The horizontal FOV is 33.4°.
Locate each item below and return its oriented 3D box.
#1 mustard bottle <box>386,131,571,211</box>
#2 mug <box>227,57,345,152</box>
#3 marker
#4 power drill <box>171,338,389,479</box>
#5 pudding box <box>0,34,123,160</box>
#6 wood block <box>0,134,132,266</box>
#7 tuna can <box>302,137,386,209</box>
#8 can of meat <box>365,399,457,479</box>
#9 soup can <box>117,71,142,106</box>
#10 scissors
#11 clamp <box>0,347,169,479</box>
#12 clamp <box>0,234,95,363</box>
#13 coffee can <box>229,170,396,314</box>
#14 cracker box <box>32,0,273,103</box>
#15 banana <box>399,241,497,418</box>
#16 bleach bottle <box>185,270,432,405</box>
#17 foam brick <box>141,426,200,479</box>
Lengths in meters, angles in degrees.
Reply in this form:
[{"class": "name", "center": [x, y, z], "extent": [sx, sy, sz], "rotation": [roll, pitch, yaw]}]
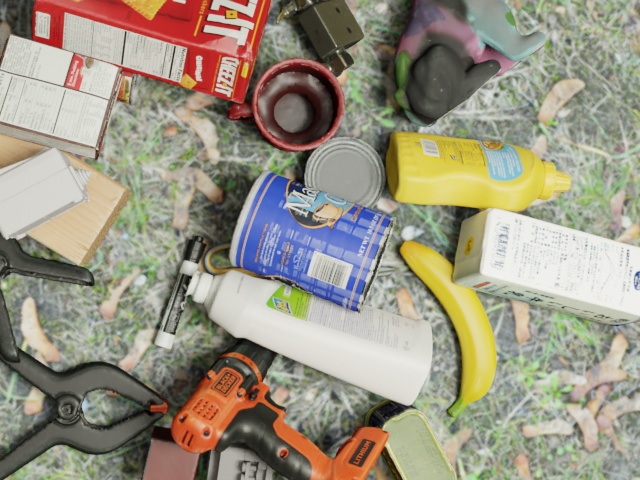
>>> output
[{"class": "mustard bottle", "center": [0.168, -0.069, 1.114], "extent": [0.191, 0.096, 0.058], "rotation": [5, 123, -7]}, {"class": "mug", "center": [-0.037, -0.133, 1.096], "extent": [0.117, 0.081, 0.093], "rotation": [-8, 90, -6]}, {"class": "marker", "center": [-0.145, 0.054, 1.112], "extent": [0.020, 0.020, 0.121], "rotation": [19, 87, -6]}, {"class": "power drill", "center": [-0.031, 0.176, 1.042], "extent": [0.188, 0.184, 0.057], "rotation": [28, 126, 8]}, {"class": "pudding box", "center": [-0.253, -0.135, 1.013], "extent": [0.113, 0.039, 0.090], "rotation": [15, 77, -7]}, {"class": "wood block", "center": [-0.300, -0.066, 1.063], "extent": [0.206, 0.090, 0.091], "rotation": [32, 87, -5]}, {"class": "tuna can", "center": [0.024, -0.065, 1.126], "extent": [0.086, 0.034, 0.086], "rotation": [0, 89, -6]}, {"class": "can of meat", "center": [0.095, 0.217, 1.103], "extent": [0.057, 0.084, 0.102], "rotation": [-28, 92, -6]}, {"class": "soup can", "center": [-0.232, -0.182, 1.083], "extent": [0.102, 0.068, 0.068], "rotation": [14, 87, -6]}, {"class": "scissors", "center": [-0.027, 0.055, 1.127], "extent": [0.201, 0.016, 0.096], "rotation": [13, 89, -6]}, {"class": "clamp", "center": [-0.262, 0.162, 1.089], "extent": [0.210, 0.036, 0.164], "rotation": [-7, 88, -5]}, {"class": "clamp", "center": [-0.329, 0.040, 1.076], "extent": [0.171, 0.039, 0.120], "rotation": [32, 65, 2]}, {"class": "coffee can", "center": [-0.007, 0.001, 1.064], "extent": [0.140, 0.103, 0.103], "rotation": [20, 87, 7]}, {"class": "cracker box", "center": [-0.157, -0.242, 1.056], "extent": [0.213, 0.072, 0.164], "rotation": [15, 54, -5]}, {"class": "banana", "center": [0.145, 0.088, 1.134], "extent": [0.069, 0.037, 0.198], "rotation": [-17, 91, -8]}, {"class": "bleach bottle", "center": [-0.013, 0.084, 1.085], "extent": [0.250, 0.102, 0.068], "rotation": [21, 114, -5]}, {"class": "foam brick", "center": [-0.150, 0.223, 1.079], "extent": [0.053, 0.078, 0.051], "rotation": [13, 88, -4]}]
